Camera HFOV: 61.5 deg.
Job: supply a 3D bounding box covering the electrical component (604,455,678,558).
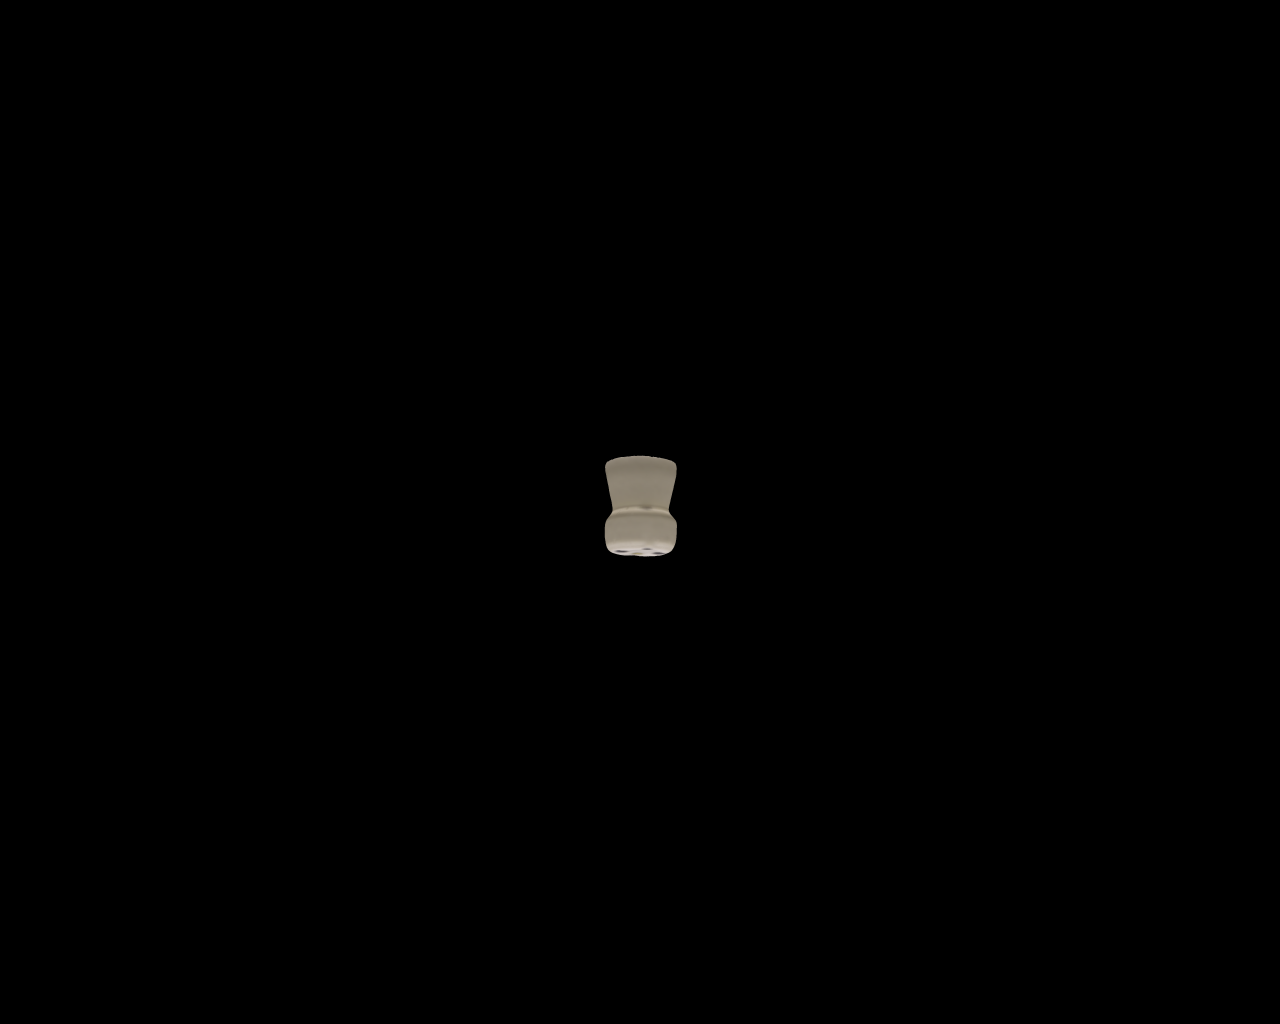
[{"bbox_3d":[0.001,-0.003,0.650,0.045,0.055,0.045,0,-11,0],"label":"electrical component"}]
